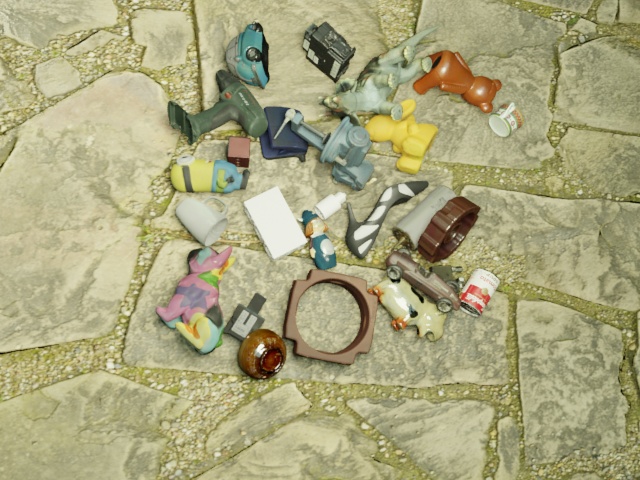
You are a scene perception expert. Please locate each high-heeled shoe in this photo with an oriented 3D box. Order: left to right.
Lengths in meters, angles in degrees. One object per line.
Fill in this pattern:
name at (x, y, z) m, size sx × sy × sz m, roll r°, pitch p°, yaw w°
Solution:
high-heeled shoe at (0.173, -0.053, 1.313) m, size 0.249 × 0.086 × 0.145 m, roll -18°, pitch 87°, yaw -9°

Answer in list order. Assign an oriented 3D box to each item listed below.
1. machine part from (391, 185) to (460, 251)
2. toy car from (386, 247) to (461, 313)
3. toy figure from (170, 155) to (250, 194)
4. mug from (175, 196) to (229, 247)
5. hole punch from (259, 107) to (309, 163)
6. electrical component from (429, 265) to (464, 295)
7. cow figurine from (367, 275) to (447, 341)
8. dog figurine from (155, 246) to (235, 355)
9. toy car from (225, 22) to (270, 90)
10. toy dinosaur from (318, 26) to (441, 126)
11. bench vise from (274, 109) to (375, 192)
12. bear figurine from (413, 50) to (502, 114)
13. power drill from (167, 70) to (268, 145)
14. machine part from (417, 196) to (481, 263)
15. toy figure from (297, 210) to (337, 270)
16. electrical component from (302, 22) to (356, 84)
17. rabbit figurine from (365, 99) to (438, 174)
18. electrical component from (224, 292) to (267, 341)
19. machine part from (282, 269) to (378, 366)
machine part at (0.263, -0.056, 1.326) m, size 0.243 × 0.079 × 0.079 m, roll -41°, pitch 88°, yaw -13°
toy car at (0.244, 0.090, 1.246) m, size 0.202 × 0.053 × 0.089 m, roll 34°, pitch 37°, yaw 6°
toy figure at (-0.259, -0.147, 1.259) m, size 0.180 × 0.082 × 0.089 m, roll 10°, pitch 76°, yaw -10°
mug at (-0.272, -0.057, 1.239) m, size 0.107 × 0.080 × 0.109 m, roll 34°, pitch 81°, yaw 8°
hole punch at (-0.086, -0.263, 1.307) m, size 0.116 × 0.092 × 0.142 m, roll -10°, pitch 77°, yaw -15°
electrical component at (0.306, 0.099, 1.319) m, size 0.102 × 0.045 × 0.078 m, roll 4°, pitch 80°, yaw -8°
cow figurine at (0.220, 0.158, 1.277) m, size 0.127 × 0.085 × 0.195 m, roll -37°, pitch 82°, yaw -13°
dog figurine at (-0.247, 0.119, 1.191) m, size 0.192 × 0.108 × 0.219 m, roll 36°, pitch 72°, yaw 13°
toy car at (-0.182, -0.452, 1.321) m, size 0.103 × 0.109 × 0.161 m, roll -6°, pitch 71°, yaw 7°
toy dinosaur at (0.150, -0.404, 1.352) m, size 0.405 × 0.192 × 0.131 m, roll -52°, pitch 133°, yaw -31°
bench vise at (0.022, -0.221, 1.252) m, size 0.241 × 0.223 × 0.129 m, roll 33°, pitch 80°, yaw 2°
bear figurine at (0.367, -0.409, 1.408) m, size 0.196 × 0.132 × 0.120 m, roll 26°, pitch 77°, yaw -22°
power drill at (-0.246, -0.306, 1.253) m, size 0.207 × 0.086 × 0.232 m, roll -24°, pitch 60°, yaw -36°
machine part at (0.305, -0.026, 1.278) m, size 0.179 × 0.179 × 0.056 m, roll -42°, pitch 65°, yaw -14°
toy figure at (-0.002, -0.004, 1.284) m, size 0.058 × 0.064 × 0.154 m, roll -21°, pitch 84°, yaw 24°
electrical component at (0.017, -0.477, 1.350) m, size 0.134 × 0.115 × 0.058 m, roll 41°, pitch 74°, yaw -1°
rabbit figurine at (0.200, -0.273, 1.344) m, size 0.173 × 0.121 × 0.162 m, roll 21°, pitch 73°, yaw 15°
electrical component at (-0.163, 0.177, 1.227) m, size 0.075 × 0.048 × 0.119 m, roll 36°, pitch 77°, yaw -2°
machine part at (0.022, 0.177, 1.238) m, size 0.201 × 0.087 × 0.201 m, roll 12°, pitch 76°, yaw -7°
